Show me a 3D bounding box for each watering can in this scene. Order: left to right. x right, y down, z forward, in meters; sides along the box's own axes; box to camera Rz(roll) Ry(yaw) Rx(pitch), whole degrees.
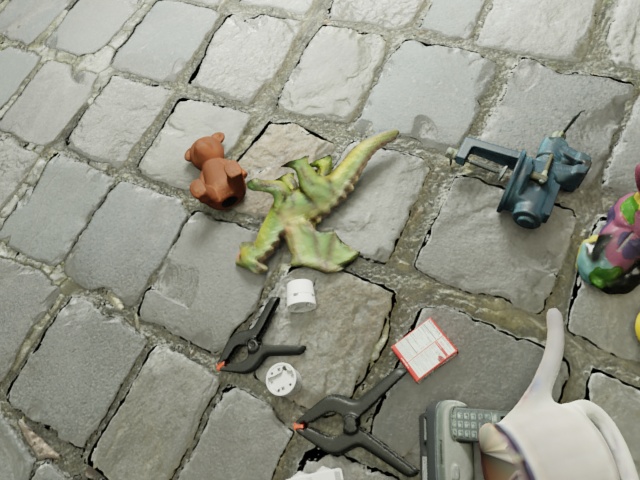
[{"bbox_3d":[0.328,0.280,0.739,0.225,0.102,0.354,-6,65,-16],"label":"watering can"}]

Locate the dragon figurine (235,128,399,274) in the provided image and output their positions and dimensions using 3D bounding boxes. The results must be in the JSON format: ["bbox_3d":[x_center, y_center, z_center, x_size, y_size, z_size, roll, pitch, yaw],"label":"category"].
[{"bbox_3d":[0.003,-0.052,1.030,0.409,0.121,0.245,-22,79,7],"label":"dragon figurine"}]
